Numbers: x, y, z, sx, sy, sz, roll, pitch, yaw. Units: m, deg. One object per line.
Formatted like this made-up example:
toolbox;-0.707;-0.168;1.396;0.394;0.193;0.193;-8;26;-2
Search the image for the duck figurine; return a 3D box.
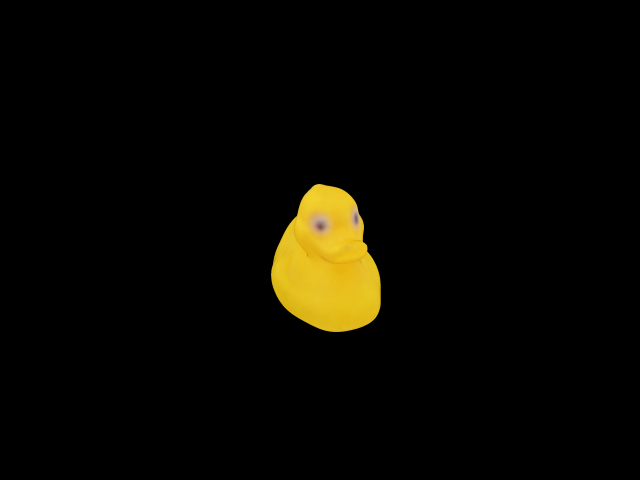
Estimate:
duck figurine;0.004;0.001;0.400;0.078;0.086;0.104;-12;33;-19
